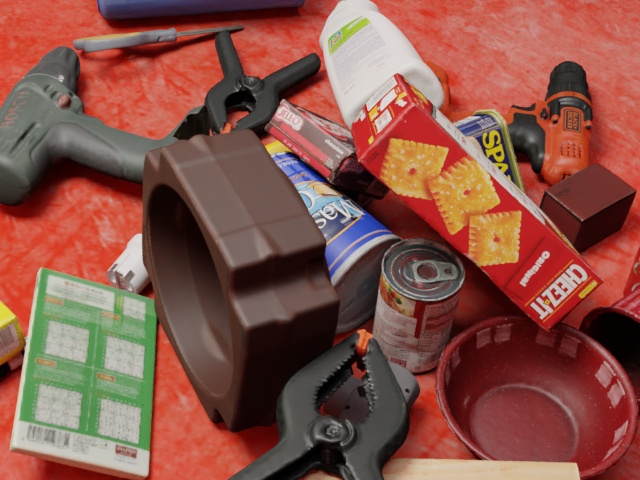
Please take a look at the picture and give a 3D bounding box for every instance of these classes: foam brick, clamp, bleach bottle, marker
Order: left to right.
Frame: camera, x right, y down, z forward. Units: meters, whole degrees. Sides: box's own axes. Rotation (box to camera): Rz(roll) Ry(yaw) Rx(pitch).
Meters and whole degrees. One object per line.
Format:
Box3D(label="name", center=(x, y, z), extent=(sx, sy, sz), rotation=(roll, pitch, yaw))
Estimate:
Box3D(label="marker", center=(-0.239, 0.086, 0.902), extent=(0.020, 0.020, 0.120), rotation=(36, 53, 26))
Box3D(label="clamp", center=(-0.084, -0.163, 1.138), extent=(0.120, 0.039, 0.171), rotation=(19, 48, 15))
Box3D(label="clamp", center=(-0.002, 0.143, 0.729), extent=(0.164, 0.036, 0.210), rotation=(7, 43, 4))
Box3D(label="bleach bottle", center=(0.054, -0.199, 1.135), extent=(0.103, 0.068, 0.251), rotation=(-33, 34, 14))
Box3D(label="foam brick", center=(0.255, -0.030, 1.031), extent=(0.078, 0.051, 0.053), rotation=(-26, 53, -27))

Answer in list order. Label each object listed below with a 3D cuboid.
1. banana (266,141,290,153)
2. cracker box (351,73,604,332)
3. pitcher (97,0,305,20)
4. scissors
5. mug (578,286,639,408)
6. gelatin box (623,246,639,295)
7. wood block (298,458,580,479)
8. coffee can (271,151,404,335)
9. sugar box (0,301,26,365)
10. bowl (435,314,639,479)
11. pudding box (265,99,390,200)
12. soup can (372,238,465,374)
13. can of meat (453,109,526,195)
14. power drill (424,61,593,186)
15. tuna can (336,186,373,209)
Box3D(label="banana", center=(-0.096, -0.040, 1.004), extent=(0.197, 0.070, 0.037), rotation=(-38, 98, -42))
Box3D(label="cracker box", center=(0.123, -0.036, 0.902), extent=(0.213, 0.072, 0.164), rotation=(42, 12, -12))
Box3D(label="pitcher", center=(-0.138, -0.320, 1.217), extent=(0.242, 0.149, 0.145), rotation=(-10, 61, -9))
Box3D(label="scissors", center=(-0.190, -0.229, 1.202), extent=(0.096, 0.016, 0.201), rotation=(8, 19, 41))
Box3D(label="mug", center=(0.286, 0.093, 0.901), extent=(0.081, 0.093, 0.117), rotation=(-27, 85, -33))
Box3D(label="gelatin box", center=(0.315, 0.034, 0.949), extent=(0.030, 0.089, 0.073), rotation=(-35, 58, -29))
Box3D(label="wood block", center=(0.077, 0.216, 0.756), extent=(0.206, 0.091, 0.090), rotation=(3, 45, -3))
Box3D(label="coffee can", center=(-0.006, 0.001, 0.945), extent=(0.102, 0.103, 0.140), rotation=(-31, 56, -29))
Box3D(label="sugar box", center=(-0.333, 0.056, 0.891), extent=(0.093, 0.048, 0.176), rotation=(-33, 51, -30))
Box3D(label="bowl", center=(0.170, 0.138, 0.862), extent=(0.162, 0.055, 0.162), rotation=(2, 47, -3))
Box3D(label="pudding box", center=(0.014, -0.082, 0.980), extent=(0.090, 0.039, 0.113), rotation=(41, 11, 26))
Box3D(label="soup can", center=(0.081, 0.057, 0.898), extent=(0.068, 0.102, 0.068), rotation=(2, 46, -2))
Box3D(label="can of meat", center=(0.139, -0.064, 1.022), extent=(0.083, 0.102, 0.058), rotation=(-23, 14, -21))
Box3D(label="power drill", center=(0.194, -0.137, 1.123), extent=(0.187, 0.057, 0.184), rotation=(9, 46, 4))
Box3D(label="tuna can", center=(0.014, -0.064, 1.056), extent=(0.086, 0.034, 0.086), rotation=(2, 48, -3))
